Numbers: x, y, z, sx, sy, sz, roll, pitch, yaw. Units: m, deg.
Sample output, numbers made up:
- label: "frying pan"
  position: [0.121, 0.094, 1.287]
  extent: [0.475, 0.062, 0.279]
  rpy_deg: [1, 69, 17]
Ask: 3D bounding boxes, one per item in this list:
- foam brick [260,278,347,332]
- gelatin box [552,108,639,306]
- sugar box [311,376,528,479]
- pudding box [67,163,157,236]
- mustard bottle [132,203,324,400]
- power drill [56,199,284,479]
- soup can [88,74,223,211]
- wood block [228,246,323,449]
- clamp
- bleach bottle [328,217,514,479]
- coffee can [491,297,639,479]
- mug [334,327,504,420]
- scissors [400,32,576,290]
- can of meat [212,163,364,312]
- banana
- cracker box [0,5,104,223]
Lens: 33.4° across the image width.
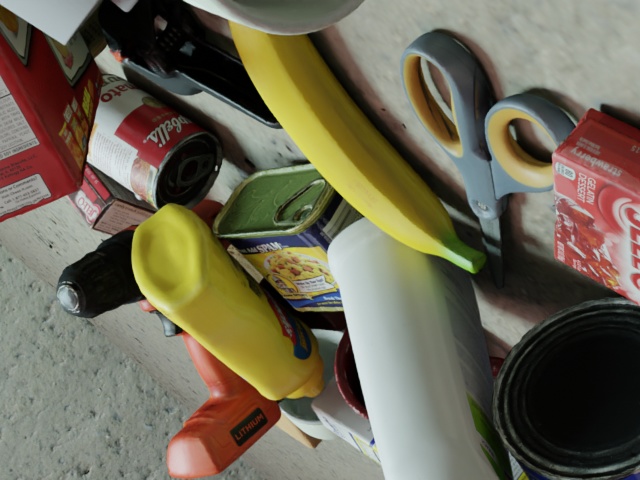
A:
- label: "foam brick"
  position: [-0.001, 0.031, 0.783]
  extent: [0.053, 0.051, 0.078]
  rpy_deg: [44, 164, -13]
- label: "gelatin box"
  position: [0.131, -0.005, 0.427]
  extent: [0.073, 0.030, 0.089]
  rpy_deg: [32, 162, 26]
- label: "sugar box"
  position: [0.088, 0.139, 0.791]
  extent: [0.176, 0.093, 0.048]
  rpy_deg: [29, 159, 38]
- label: "pudding box"
  position: [-0.172, -0.038, 0.915]
  extent: [0.090, 0.039, 0.113]
  rpy_deg: [49, -164, 30]
- label: "mustard bottle"
  position: [-0.051, 0.060, 0.746]
  extent: [0.191, 0.058, 0.096]
  rpy_deg: [49, -175, -42]
- label: "power drill"
  position: [-0.103, 0.075, 0.785]
  extent: [0.057, 0.184, 0.187]
  rpy_deg: [-9, 103, 33]
- label: "soup can"
  position: [-0.130, -0.071, 0.781]
  extent: [0.102, 0.068, 0.068]
  rpy_deg: [33, 162, 26]
- label: "wood block"
  position: [-0.043, 0.094, 0.975]
  extent: [0.090, 0.090, 0.206]
  rpy_deg: [28, 159, 37]
- label: "clamp"
  position: [-0.089, -0.120, 0.610]
  extent: [0.172, 0.039, 0.120]
  rpy_deg: [21, 152, 51]
- label: "bleach bottle"
  position: [0.059, 0.094, 0.540]
  extent: [0.102, 0.068, 0.251]
  rpy_deg: [51, -161, -33]
- label: "coffee can"
  position: [0.160, 0.111, 0.537]
  extent: [0.103, 0.102, 0.140]
  rpy_deg: [22, 155, 48]
- label: "mug"
  position: [0.077, 0.096, 0.737]
  extent: [0.117, 0.093, 0.081]
  rpy_deg: [-6, 151, 17]
- label: "scissors"
  position: [0.093, -0.018, 0.505]
  extent: [0.096, 0.016, 0.201]
  rpy_deg: [26, 159, 41]
- label: "can of meat"
  position: [-0.004, 0.001, 0.679]
  extent: [0.102, 0.057, 0.084]
  rpy_deg: [-4, 136, 49]
- label: "banana"
  position: [0.012, -0.059, 0.548]
  extent: [0.197, 0.037, 0.070]
  rpy_deg: [47, 156, -19]
- label: "cracker box"
  position: [-0.193, -0.134, 0.550]
  extent: [0.164, 0.072, 0.213]
  rpy_deg: [-102, -11, -61]
